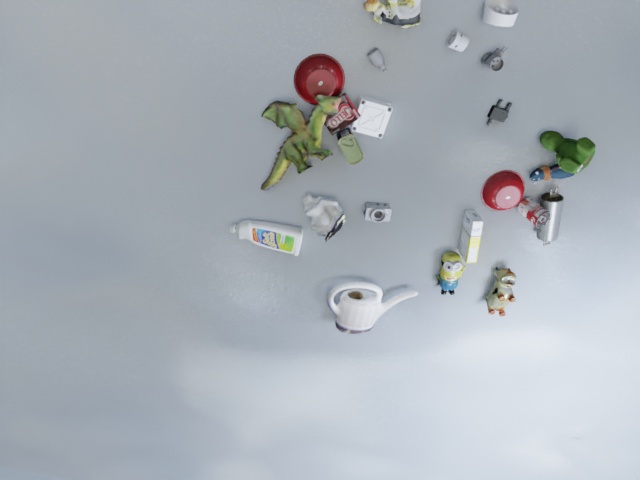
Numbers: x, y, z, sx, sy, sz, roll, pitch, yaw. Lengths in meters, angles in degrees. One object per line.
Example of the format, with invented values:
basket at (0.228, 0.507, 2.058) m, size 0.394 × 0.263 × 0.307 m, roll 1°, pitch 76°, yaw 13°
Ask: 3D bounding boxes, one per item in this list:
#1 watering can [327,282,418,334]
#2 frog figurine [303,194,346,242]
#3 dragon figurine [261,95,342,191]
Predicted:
watering can at (0.191, 0.262, 1.986) m, size 0.347 × 0.106 × 0.220 m, roll 6°, pitch 120°, yaw -9°
frog figurine at (0.005, -0.090, 1.792) m, size 0.160 × 0.124 × 0.135 m, roll 40°, pitch 124°, yaw 14°
dragon figurine at (-0.093, -0.328, 1.640) m, size 0.406 × 0.124 × 0.241 m, roll -24°, pitch 101°, yaw 28°
